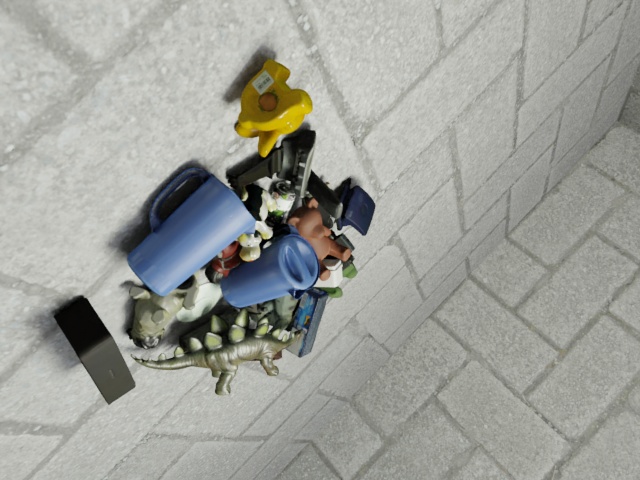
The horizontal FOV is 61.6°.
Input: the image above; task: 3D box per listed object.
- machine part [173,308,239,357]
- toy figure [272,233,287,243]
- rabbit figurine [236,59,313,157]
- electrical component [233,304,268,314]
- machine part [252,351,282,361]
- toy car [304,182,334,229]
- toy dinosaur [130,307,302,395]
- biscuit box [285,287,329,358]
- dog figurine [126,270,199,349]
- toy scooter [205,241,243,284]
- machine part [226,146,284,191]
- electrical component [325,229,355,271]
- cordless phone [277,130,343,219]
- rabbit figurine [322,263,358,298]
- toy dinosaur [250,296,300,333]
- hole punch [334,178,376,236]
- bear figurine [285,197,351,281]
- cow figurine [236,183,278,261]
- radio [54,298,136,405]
[{"bbox_3d":[-0.288,0.254,1.444,0.243,0.079,0.079,-30,149,-32],"label":"machine part"},{"bbox_3d":[-0.076,0.016,1.454,0.064,0.058,0.154,-27,161,18],"label":"toy figure"},{"bbox_3d":[-0.080,-0.239,1.039,0.162,0.122,0.173,-50,172,13],"label":"rabbit figurine"},{"bbox_3d":[-0.192,0.167,1.440,0.078,0.102,0.045,26,69,-30],"label":"electrical component"},{"bbox_3d":[-0.200,0.325,1.592,0.179,0.056,0.179,0,164,0],"label":"machine part"},{"bbox_3d":[-0.005,-0.077,1.430,0.073,0.056,0.201,-28,147,-21],"label":"toy car"},{"bbox_3d":[-0.240,0.283,1.374,0.471,0.105,0.198,-12,117,-33],"label":"toy dinosaur"},{"bbox_3d":[-0.037,0.233,1.546,0.063,0.059,0.202,-10,122,-58],"label":"biscuit box"},{"bbox_3d":[-0.350,0.153,1.214,0.172,0.121,0.190,-25,160,-32],"label":"dog figurine"},{"bbox_3d":[-0.209,0.015,1.235,0.135,0.075,0.183,-35,153,-26],"label":"toy scooter"},{"bbox_3d":[-0.135,-0.149,1.157,0.139,0.039,0.084,-32,157,-30],"label":"machine part"},{"bbox_3d":[0.032,0.039,1.525,0.134,0.115,0.058,-39,-174,24],"label":"electrical component"},{"bbox_3d":[-0.008,-0.141,1.193,0.089,0.184,0.146,-23,145,-32],"label":"cordless phone"},{"bbox_3d":[0.022,0.104,1.641,0.170,0.159,0.121,-33,164,6],"label":"rabbit figurine"},{"bbox_3d":[-0.104,0.144,1.530,0.192,0.131,0.404,-40,151,-41],"label":"toy dinosaur"},{"bbox_3d":[0.097,-0.082,1.487,0.115,0.092,0.142,68,42,-63],"label":"hole punch"},{"bbox_3d":[-0.006,-0.006,1.360,0.120,0.132,0.195,-43,154,-20],"label":"bear figurine"},{"bbox_3d":[-0.150,-0.042,1.170,0.098,0.068,0.167,55,36,-50],"label":"cow figurine"},{"bbox_3d":[-0.457,0.229,1.099,0.073,0.131,0.229,-31,150,-28],"label":"radio"}]
